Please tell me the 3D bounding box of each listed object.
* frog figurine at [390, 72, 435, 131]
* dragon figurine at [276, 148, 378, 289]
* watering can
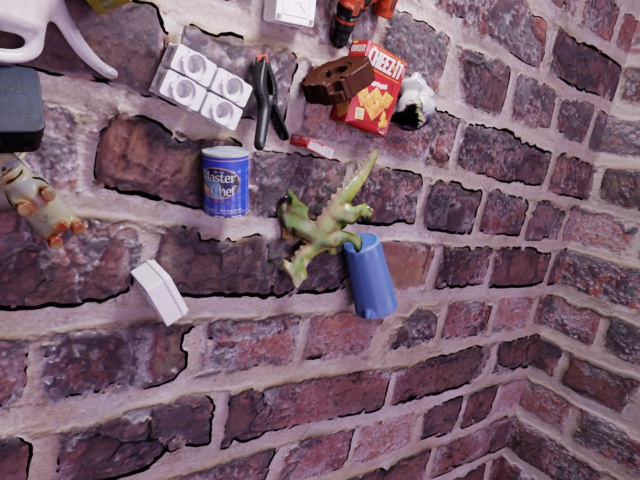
[{"bbox_3d":[0.265,-0.390,1.461,0.122,0.135,0.163,30,49,-10],"label":"frog figurine"},{"bbox_3d":[0.004,-0.068,1.360,0.242,0.123,0.408,11,97,-35],"label":"dragon figurine"},{"bbox_3d":[-0.473,-0.391,0.828,0.348,0.104,0.223,-2,104,-56],"label":"watering can"}]
